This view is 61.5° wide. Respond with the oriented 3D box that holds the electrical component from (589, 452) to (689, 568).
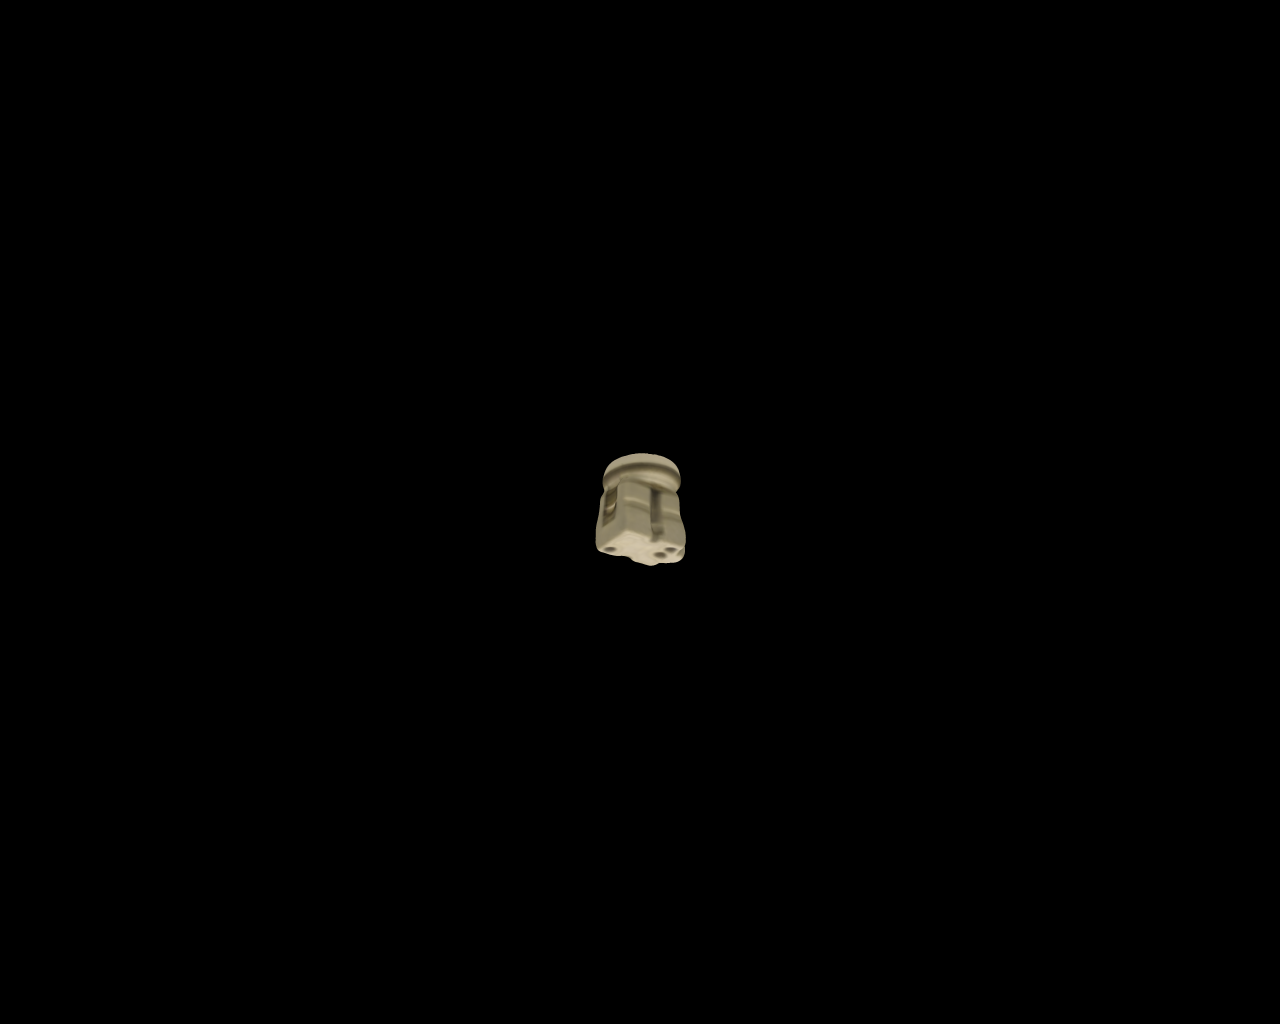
[{"bbox_3d":[0.001,-0.003,0.650,0.066,0.055,0.048,18,-32,-31],"label":"electrical component"}]
